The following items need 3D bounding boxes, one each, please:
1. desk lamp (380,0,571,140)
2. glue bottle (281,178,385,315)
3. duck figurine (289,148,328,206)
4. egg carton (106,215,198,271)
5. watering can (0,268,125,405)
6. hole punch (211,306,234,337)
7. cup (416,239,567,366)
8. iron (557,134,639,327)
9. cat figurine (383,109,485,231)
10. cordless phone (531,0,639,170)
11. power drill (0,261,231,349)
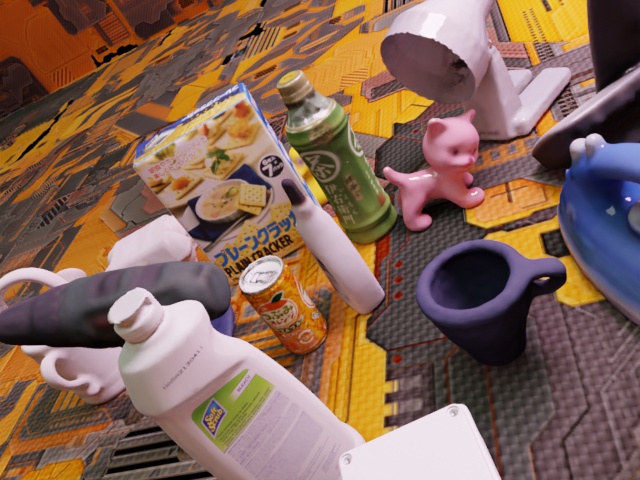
[{"bbox_3d":[0.189,-0.225,0.696,0.117,0.214,0.203,16,57,49],"label":"desk lamp"},{"bbox_3d":[0.005,0.002,0.597,0.037,0.174,0.078,-40,34,-11],"label":"glue bottle"},{"bbox_3d":[-0.008,-0.107,0.825,0.105,0.086,0.077,-45,36,-18],"label":"duck figurine"},{"bbox_3d":[-0.258,0.028,0.875,0.150,0.070,0.107,-29,34,6],"label":"egg carton"},{"bbox_3d":[-0.319,0.106,0.714,0.101,0.195,0.172,-40,34,-10],"label":"watering can"},{"bbox_3d":[-0.166,0.105,0.683,0.101,0.091,0.108,-26,34,11],"label":"hole punch"},{"bbox_3d":[0.151,0.058,0.479,0.117,0.095,0.091,-16,37,24],"label":"cup"},{"bbox_3d":[0.261,-0.021,0.445,0.118,0.142,0.257,-35,34,-4],"label":"iron"},{"bbox_3d":[0.134,-0.089,0.658,0.127,0.118,0.067,-27,34,9],"label":"cat figurine"},{"bbox_3d":[0.274,-0.168,0.580,0.147,0.185,0.094,-38,34,-7],"label":"cordless phone"},{"bbox_3d":[-0.172,0.111,0.574,0.229,0.209,0.075,-22,35,16],"label":"power drill"}]
